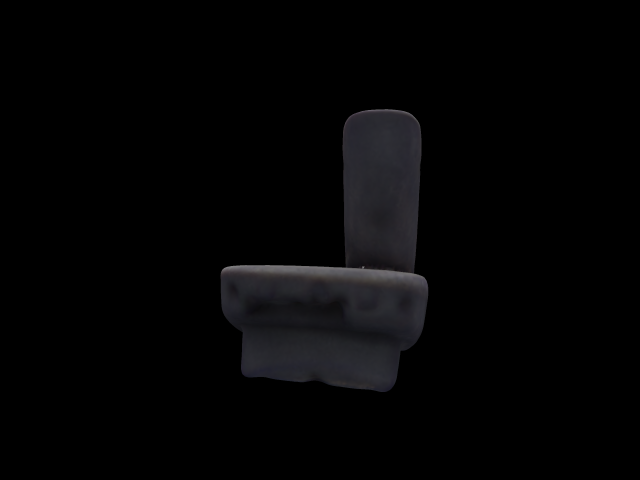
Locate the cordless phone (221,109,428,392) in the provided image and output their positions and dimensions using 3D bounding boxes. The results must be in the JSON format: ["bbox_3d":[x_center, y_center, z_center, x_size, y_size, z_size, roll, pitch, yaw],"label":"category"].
[{"bbox_3d":[0.004,0.001,0.400,0.147,0.185,0.094,1,20,4],"label":"cordless phone"}]
